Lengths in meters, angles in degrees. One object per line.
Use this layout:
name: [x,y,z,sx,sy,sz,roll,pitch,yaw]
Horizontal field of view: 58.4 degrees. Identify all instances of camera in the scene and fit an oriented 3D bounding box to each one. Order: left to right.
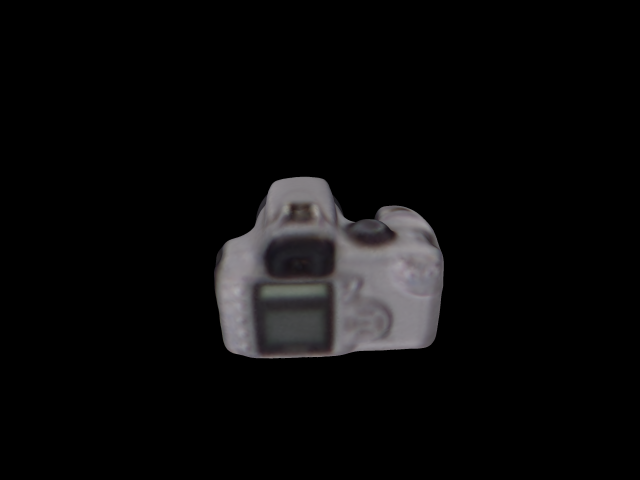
camera: [0.004,0.001,0.400,0.143,0.101,0.136,-2,31,-3]
